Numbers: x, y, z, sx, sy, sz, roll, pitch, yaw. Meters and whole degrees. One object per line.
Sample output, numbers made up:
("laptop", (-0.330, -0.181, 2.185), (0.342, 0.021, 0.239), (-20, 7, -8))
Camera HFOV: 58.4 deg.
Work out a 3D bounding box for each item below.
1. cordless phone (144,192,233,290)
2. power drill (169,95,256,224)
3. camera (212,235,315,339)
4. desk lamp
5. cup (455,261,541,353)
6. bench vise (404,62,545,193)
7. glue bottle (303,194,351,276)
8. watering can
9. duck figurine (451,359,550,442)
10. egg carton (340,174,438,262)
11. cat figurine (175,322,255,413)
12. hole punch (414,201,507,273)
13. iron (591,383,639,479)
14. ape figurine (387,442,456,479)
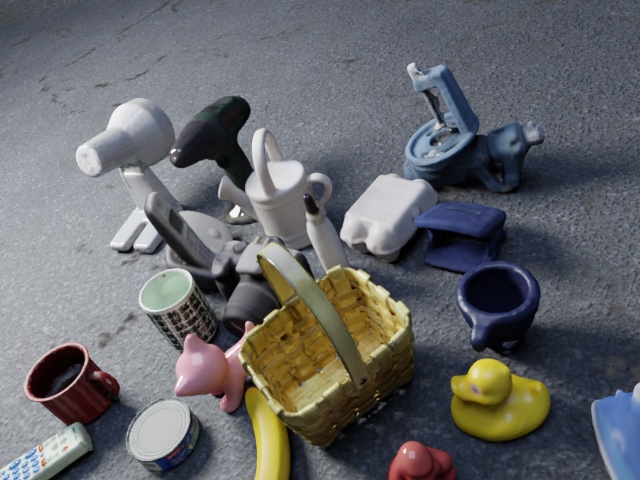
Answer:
("cordless phone", (-0.208, -0.020, 0.893), (0.094, 0.185, 0.147), (-18, 41, 4))
("power drill", (-0.160, -0.133, 0.977), (0.075, 0.209, 0.229), (-4, 44, 20))
("camera", (-0.100, 0.066, 0.818), (0.142, 0.101, 0.137), (4, 47, 27))
("desk lamp", (-0.334, -0.120, 1.035), (0.117, 0.214, 0.203), (1, 45, 24))
("cup", (0.203, 0.096, 0.659), (0.091, 0.095, 0.118), (10, 50, 32))
("bench vise", (0.215, -0.176, 0.853), (0.207, 0.220, 0.121), (-13, 41, 10))
("glue bottle", (0.007, 0.003, 0.784), (0.037, 0.173, 0.078), (-26, 41, -5))
("watering can", (-0.073, -0.081, 0.894), (0.173, 0.194, 0.100), (-22, 41, -1))
("duck figurine", (0.186, 0.159, 0.604), (0.104, 0.086, 0.077), (-9, 42, 15))
("egg carton", (0.106, -0.036, 0.864), (0.107, 0.070, 0.150), (17, 54, 37))
("cat figurine", (-0.124, 0.154, 0.720), (0.128, 0.118, 0.067), (-37, 43, -17))
("hole punch", (0.194, -0.019, 0.791), (0.108, 0.091, 0.101), (11, 50, 32))
("iron", (0.318, 0.196, 0.464), (0.119, 0.142, 0.257), (-28, 41, -8))
("ape figurine", (0.096, 0.231, 0.560), (0.078, 0.092, 0.076), (-31, 41, -11))
